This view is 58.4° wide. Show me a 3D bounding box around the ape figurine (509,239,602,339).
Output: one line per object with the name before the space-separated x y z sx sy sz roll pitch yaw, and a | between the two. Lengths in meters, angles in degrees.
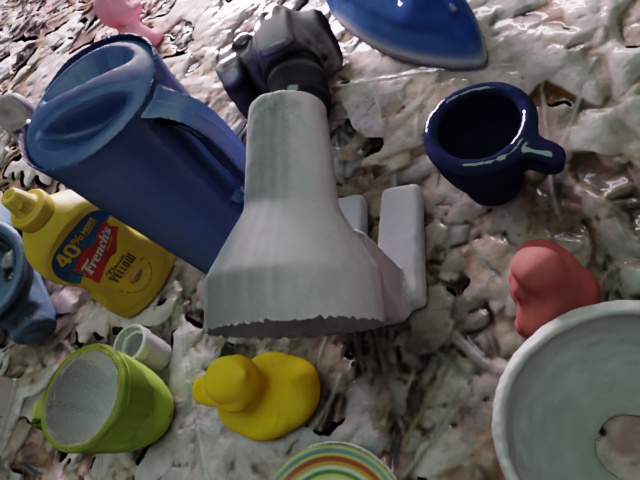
ape figurine | 0.165 0.032 0.422 0.075 0.092 0.078 21 74 34

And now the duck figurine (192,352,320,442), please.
duck figurine | -0.058 0.125 0.487 0.104 0.086 0.077 -15 57 19

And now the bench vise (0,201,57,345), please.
bench vise | -0.410 0.011 0.647 0.206 0.220 0.121 35 82 37

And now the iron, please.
iron | 0.081 -0.291 0.620 0.118 0.142 0.257 -41 52 1

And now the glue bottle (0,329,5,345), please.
glue bottle | -0.451 0.073 0.662 0.037 0.174 0.078 -43 52 -1

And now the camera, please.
camera | -0.047 -0.186 0.650 0.143 0.101 0.136 -21 55 15

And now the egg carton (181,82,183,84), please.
egg carton | -0.247 -0.187 0.774 0.149 0.070 0.107 34 81 37

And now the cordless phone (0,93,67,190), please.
cordless phone | -0.272 -0.105 0.665 0.147 0.186 0.094 -10 59 22

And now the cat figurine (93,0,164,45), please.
cat figurine | -0.295 -0.320 0.843 0.067 0.118 0.128 -14 57 20

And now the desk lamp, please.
desk lamp | 0.004 0.002 0.445 0.117 0.214 0.203 -9 59 23

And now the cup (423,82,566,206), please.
cup | 0.153 -0.067 0.483 0.117 0.095 0.092 28 78 36

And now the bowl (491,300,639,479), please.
bowl | 0.200 0.127 0.361 0.167 0.075 0.167 -12 58 21
